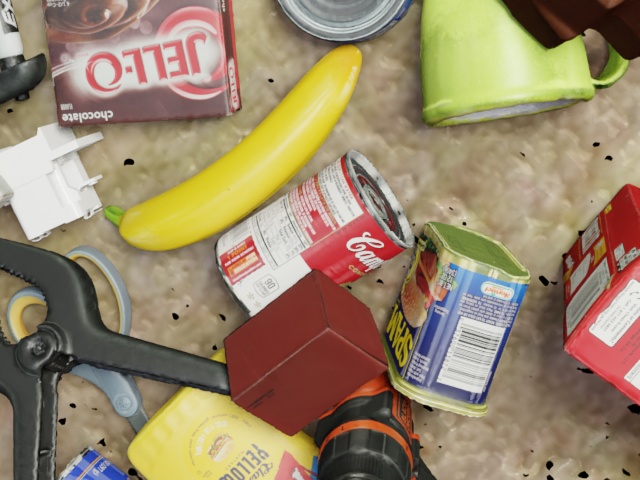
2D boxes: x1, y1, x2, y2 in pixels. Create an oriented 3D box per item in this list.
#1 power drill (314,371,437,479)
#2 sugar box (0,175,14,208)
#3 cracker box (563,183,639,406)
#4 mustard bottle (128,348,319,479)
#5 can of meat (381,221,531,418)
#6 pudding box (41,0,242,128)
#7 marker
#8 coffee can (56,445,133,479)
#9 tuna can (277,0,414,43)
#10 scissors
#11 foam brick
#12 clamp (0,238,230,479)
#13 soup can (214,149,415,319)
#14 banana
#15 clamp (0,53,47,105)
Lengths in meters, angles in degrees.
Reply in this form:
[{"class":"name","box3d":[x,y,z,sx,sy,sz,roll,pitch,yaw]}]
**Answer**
[{"class":"power drill","box3d":[0.059,0.175,0.615,0.057,0.184,0.187,-24,106,16]},{"class":"sugar box","box3d":[-0.279,0.000,0.641,0.176,0.048,0.093,-43,97,0]},{"class":"cracker box","box3d":[0.231,0.070,0.557,0.214,0.164,0.072,36,108,2]},{"class":"mustard bottle","box3d":[-0.024,0.166,0.682,0.191,0.058,0.096,44,84,-1]},{"class":"can of meat","box3d":[0.076,0.041,0.614,0.057,0.102,0.084,17,102,-8]},{"class":"pudding box","box3d":[-0.107,-0.118,0.650,0.113,0.039,0.090,-3,102,12]},{"class":"marker","box3d":[-0.203,-0.148,0.673,0.020,0.020,0.121,-10,100,13]},{"class":"coffee can","box3d":[-0.127,0.217,0.692,0.140,0.102,0.103,37,106,2]},{"class":"tuna can","box3d":[0.015,-0.158,0.620,0.086,0.033,0.086,2,102,11]},{"class":"scissors","box3d":[-0.149,0.104,0.718,0.096,0.016,0.202,-11,99,15]},{"class":"foam brick","box3d":[-0.010,0.065,0.613,0.078,0.051,0.053,-37,126,21]},{"class":"clamp","box3d":[-0.170,0.081,0.658,0.210,0.036,0.164,41,82,20]},{"class":"soup can","box3d":[-0.004,0.001,0.639,0.102,0.068,0.068,-32,94,16]},{"class":"banana","box3d":[-0.052,-0.045,0.642,0.198,0.037,0.070,-31,57,14]},{"class":"clamp","box3d":[-0.244,-0.083,0.676,0.120,0.039,0.172,33,118,10]}]
